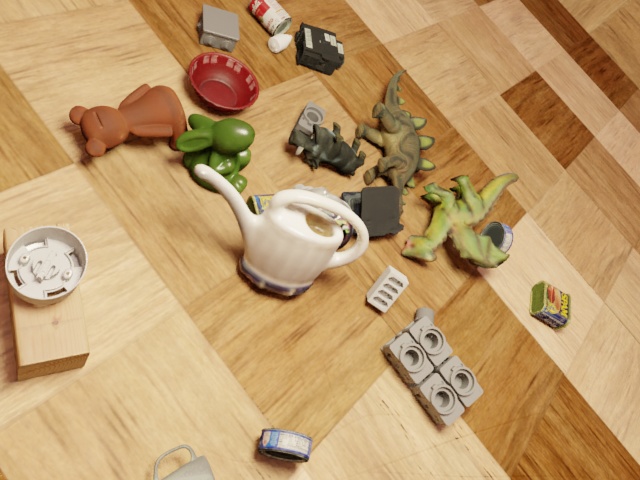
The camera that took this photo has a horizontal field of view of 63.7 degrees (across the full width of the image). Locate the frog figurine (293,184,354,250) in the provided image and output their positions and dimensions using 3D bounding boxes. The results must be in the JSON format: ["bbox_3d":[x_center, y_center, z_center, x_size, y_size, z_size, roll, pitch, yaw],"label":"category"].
[{"bbox_3d":[0.003,-0.054,1.081,0.122,0.134,0.163,-21,37,2],"label":"frog figurine"}]

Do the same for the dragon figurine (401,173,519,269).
[{"bbox_3d":[0.375,-0.040,1.262,0.412,0.246,0.120,-12,-20,-19],"label":"dragon figurine"}]

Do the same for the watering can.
[{"bbox_3d":[-0.084,-0.012,0.939,0.346,0.220,0.106,19,37,-18],"label":"watering can"}]
